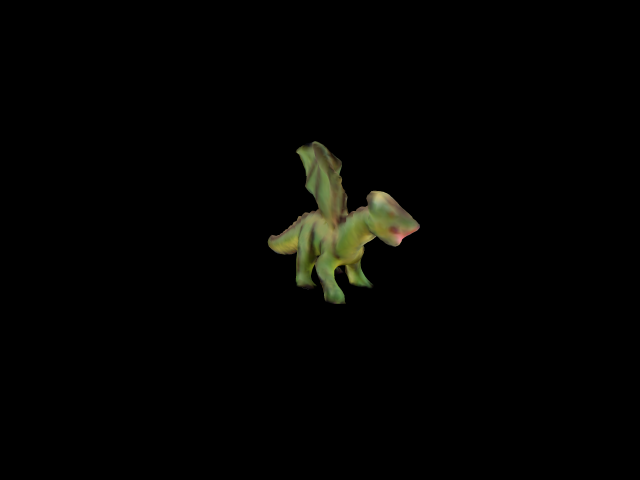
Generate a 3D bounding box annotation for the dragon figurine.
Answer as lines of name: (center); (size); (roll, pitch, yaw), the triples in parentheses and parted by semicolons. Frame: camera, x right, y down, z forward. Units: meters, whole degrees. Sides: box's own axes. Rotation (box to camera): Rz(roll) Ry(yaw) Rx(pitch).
dragon figurine: (0.003, -0.043, 0.850); (0.123, 0.239, 0.413); (-11, 21, -34)
